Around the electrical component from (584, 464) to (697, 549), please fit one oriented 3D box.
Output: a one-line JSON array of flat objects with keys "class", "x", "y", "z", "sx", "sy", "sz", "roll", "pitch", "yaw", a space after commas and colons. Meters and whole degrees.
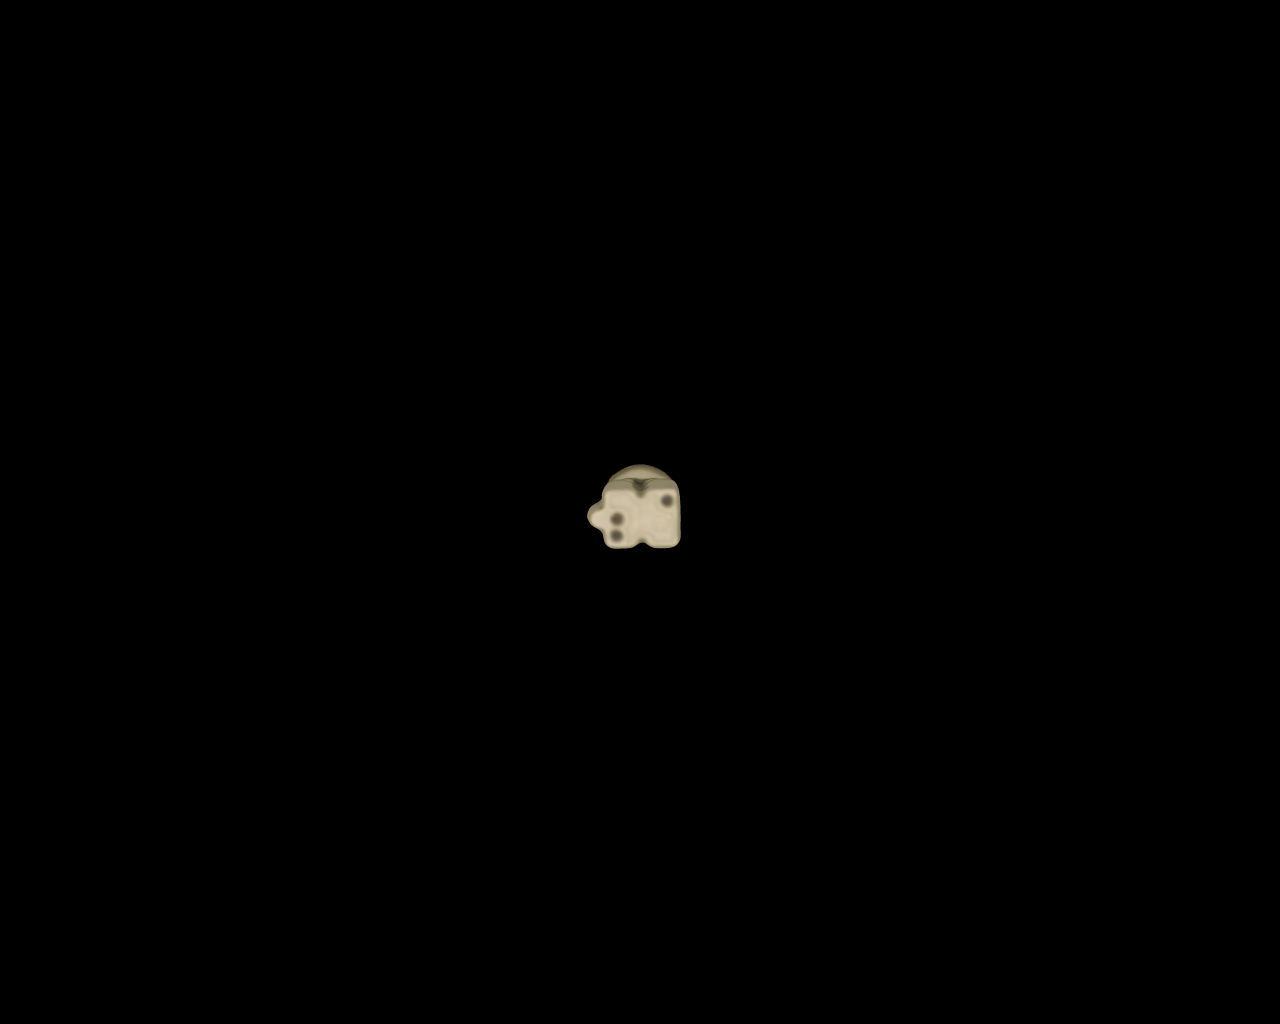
[{"class": "electrical component", "x": 0.001, "y": -0.003, "z": 0.650, "sx": 0.066, "sy": 0.048, "sz": 0.055, "roll": 0, "pitch": 13, "yaw": 0}]
